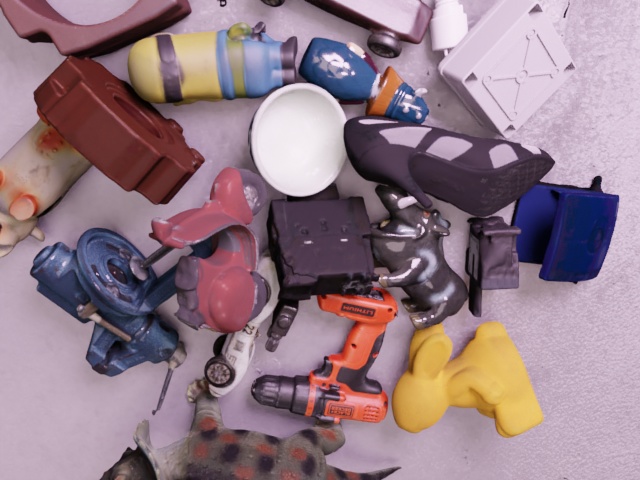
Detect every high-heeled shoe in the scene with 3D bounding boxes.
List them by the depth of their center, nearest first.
[{"bbox_3d":[0.148,-0.100,0.616,0.249,0.145,0.086,-14,142,-32],"label":"high-heeled shoe"}]

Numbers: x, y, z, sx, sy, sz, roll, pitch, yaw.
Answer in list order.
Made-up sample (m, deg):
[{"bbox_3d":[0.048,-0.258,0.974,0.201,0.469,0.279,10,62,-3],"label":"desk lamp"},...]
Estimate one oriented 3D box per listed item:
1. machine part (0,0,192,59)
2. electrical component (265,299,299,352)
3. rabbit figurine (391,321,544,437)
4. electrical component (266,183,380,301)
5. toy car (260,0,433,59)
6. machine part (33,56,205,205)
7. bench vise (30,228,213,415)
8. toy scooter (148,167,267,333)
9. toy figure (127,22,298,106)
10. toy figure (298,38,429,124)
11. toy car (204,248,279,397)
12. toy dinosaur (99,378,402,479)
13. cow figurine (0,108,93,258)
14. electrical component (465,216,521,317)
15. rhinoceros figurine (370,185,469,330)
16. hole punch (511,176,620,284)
[{"bbox_3d":[-0.237,-0.303,0.547,0.201,0.087,0.200,-22,105,6],"label":"machine part"},{"bbox_3d":[-0.044,0.091,0.675,0.021,0.063,0.094,25,103,-8],"label":"electrical component"},{"bbox_3d":[0.168,0.182,0.678,0.173,0.122,0.162,-22,101,6],"label":"rabbit figurine"},{"bbox_3d":[-0.001,-0.002,0.618,0.115,0.058,0.134,-4,62,-17],"label":"electrical component"},{"bbox_3d":[0.023,-0.269,0.581,0.202,0.053,0.089,22,85,-8],"label":"toy car"},{"bbox_3d":[-0.202,-0.115,0.559,0.056,0.179,0.179,-44,102,9],"label":"machine part"},{"bbox_3d":[-0.203,0.058,0.636,0.240,0.129,0.223,-36,107,13],"label":"bench vise"},{"bbox_3d":[-0.115,0.019,0.547,0.075,0.135,0.183,14,106,32],"label":"toy scooter"},{"bbox_3d":[-0.114,-0.190,0.580,0.180,0.089,0.082,-1,98,1],"label":"toy figure"},{"bbox_3d":[0.053,-0.175,0.605,0.154,0.058,0.064,23,147,-12],"label":"toy figure"},{"bbox_3d":[-0.092,0.104,0.672,0.056,0.073,0.201,22,104,-7],"label":"toy car"},{"bbox_3d":[-0.078,0.287,0.665,0.405,0.192,0.131,10,108,-3],"label":"toy dinosaur"},{"bbox_3d":[-0.328,-0.062,0.607,0.085,0.127,0.195,39,87,-12],"label":"cow figurine"},{"bbox_3d":[0.210,0.035,0.661,0.048,0.075,0.119,-4,102,0],"label":"electrical component"},{"bbox_3d":[0.116,0.018,0.654,0.112,0.073,0.190,-30,105,8],"label":"rhinoceros figurine"},{"bbox_3d":[0.302,-0.008,0.646,0.116,0.092,0.142,6,102,-7],"label":"hole punch"}]
